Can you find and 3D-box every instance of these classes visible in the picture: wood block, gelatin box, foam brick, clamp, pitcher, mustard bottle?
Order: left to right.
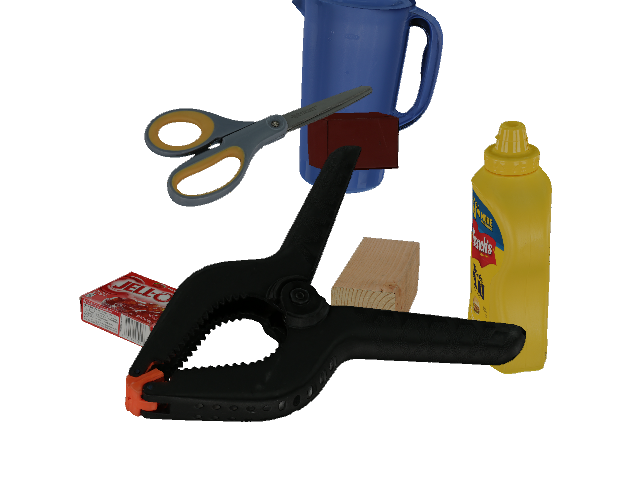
[{"bbox_3d":[-0.170,0.064,1.009,0.089,0.030,0.073,19,27,28],"label":"gelatin box"},{"bbox_3d":[-0.015,0.030,0.577,0.209,0.165,0.036,-19,-32,-23],"label":"clamp"},{"bbox_3d":[0.032,-0.097,1.041,0.078,0.051,0.053,-4,14,-21],"label":"foam brick"},{"bbox_3d":[0.047,-0.184,1.302,0.144,0.243,0.149,-8,28,-26],"label":"pitcher"},{"bbox_3d":[0.082,0.073,1.550,0.091,0.090,0.206,6,21,13],"label":"wood block"},{"bbox_3d":[0.146,0.001,0.826,0.058,0.192,0.096,-5,26,-5],"label":"mustard bottle"}]

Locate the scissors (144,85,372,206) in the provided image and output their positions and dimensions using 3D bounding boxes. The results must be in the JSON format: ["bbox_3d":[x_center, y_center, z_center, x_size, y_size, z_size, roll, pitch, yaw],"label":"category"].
[{"bbox_3d":[-0.056,-0.098,0.858,0.201,0.096,0.016,-41,-18,-30],"label":"scissors"}]
